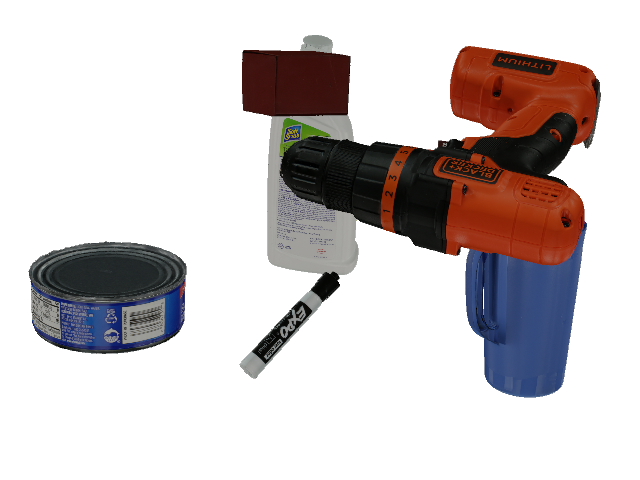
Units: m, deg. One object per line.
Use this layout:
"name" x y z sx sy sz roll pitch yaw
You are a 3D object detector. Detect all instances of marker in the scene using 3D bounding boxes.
"marker" -0.025 0.073 0.952 0.121 0.020 0.020 -47 18 -17

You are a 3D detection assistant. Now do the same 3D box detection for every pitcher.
"pitcher" 0.270 0.084 1.423 0.149 0.243 0.145 4 20 11

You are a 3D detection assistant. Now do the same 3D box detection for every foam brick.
"foam brick" -0.020 -0.132 0.896 0.078 0.051 0.053 -6 16 -35

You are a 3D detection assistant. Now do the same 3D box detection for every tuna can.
"tuna can" -0.117 0.031 0.594 0.086 0.034 0.086 3 20 -1

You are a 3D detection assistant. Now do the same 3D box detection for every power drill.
"power drill" 0.089 -0.060 0.677 0.185 0.057 0.187 16 39 19

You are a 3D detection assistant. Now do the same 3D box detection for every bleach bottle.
"bleach bottle" -0.003 -0.087 1.103 0.102 0.251 0.068 7 32 4

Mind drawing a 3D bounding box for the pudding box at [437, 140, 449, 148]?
"pudding box" 0.144 -0.040 0.951 0.090 0.039 0.113 8 39 3
